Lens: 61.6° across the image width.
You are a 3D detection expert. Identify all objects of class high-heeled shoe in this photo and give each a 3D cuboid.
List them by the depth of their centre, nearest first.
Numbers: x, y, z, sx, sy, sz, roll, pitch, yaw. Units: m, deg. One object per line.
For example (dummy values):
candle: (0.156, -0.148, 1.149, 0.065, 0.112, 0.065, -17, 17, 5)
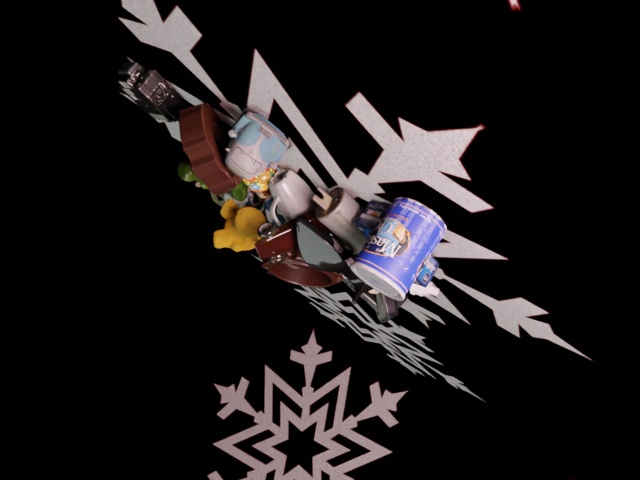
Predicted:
high-heeled shoe: (0.045, 0.020, 1.107, 0.086, 0.145, 0.248, -17, 118, 33)

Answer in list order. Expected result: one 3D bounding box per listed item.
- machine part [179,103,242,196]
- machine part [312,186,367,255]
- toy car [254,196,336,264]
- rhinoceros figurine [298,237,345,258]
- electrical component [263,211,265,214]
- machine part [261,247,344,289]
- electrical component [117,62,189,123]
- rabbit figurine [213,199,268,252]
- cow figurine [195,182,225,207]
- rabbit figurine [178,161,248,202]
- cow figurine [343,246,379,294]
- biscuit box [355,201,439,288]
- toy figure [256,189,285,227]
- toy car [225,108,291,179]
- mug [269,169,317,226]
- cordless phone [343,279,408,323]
machine part: (-0.211, -0.179, 1.048, 0.179, 0.056, 0.179, -20, -89, -80)
machine part: (0.074, -0.022, 1.054, 0.243, 0.079, 0.079, 40, 167, -27)
toy car: (-0.040, -0.023, 1.092, 0.053, 0.202, 0.089, 56, 168, 46)
rhinoceros figurine: (-0.003, -0.004, 1.268, 0.073, 0.112, 0.190, 22, -173, -28)
electrical component: (-0.140, -0.077, 1.471, 0.075, 0.048, 0.119, 20, 160, 49)
machine part: (-0.043, 0.060, 1.462, 0.201, 0.087, 0.201, 22, 157, -23)
electrical component: (-0.357, -0.311, 1.125, 0.115, 0.058, 0.134, 19, 160, 44)
rabbit figurine: (-0.166, -0.023, 1.259, 0.162, 0.122, 0.173, 27, 161, -8)
cow figurine: (-0.272, -0.148, 1.471, 0.127, 0.085, 0.195, 28, 168, 2)
rabbit figurine: (-0.218, -0.149, 1.225, 0.170, 0.121, 0.159, 27, 173, 43)
cow figurine: (0.095, 0.062, 1.335, 0.167, 0.068, 0.098, 31, 162, 1)
biscuit box: (0.150, 0.011, 1.014, 0.063, 0.059, 0.202, 19, 161, 50)
toy figure: (-0.104, -0.087, 1.202, 0.064, 0.058, 0.154, -29, 89, 47)
toy car: (-0.130, -0.164, 0.988, 0.109, 0.103, 0.162, 39, 165, -14)
mug: (-0.067, -0.087, 1.123, 0.081, 0.109, 0.107, 19, 149, 51)
cordless phone: (0.141, 0.143, 1.497, 0.184, 0.089, 0.146, 38, 168, 5)
